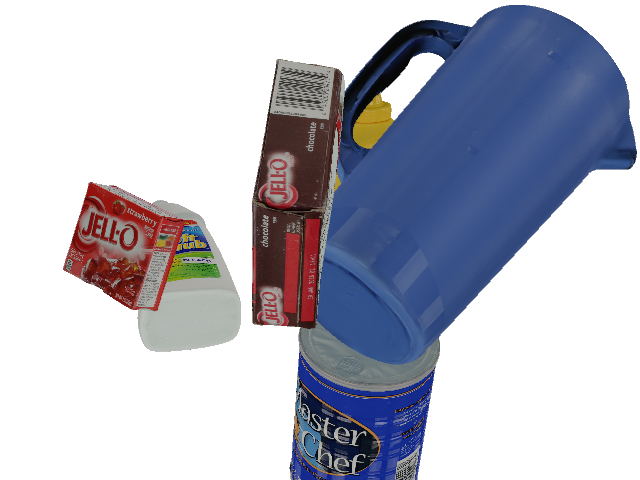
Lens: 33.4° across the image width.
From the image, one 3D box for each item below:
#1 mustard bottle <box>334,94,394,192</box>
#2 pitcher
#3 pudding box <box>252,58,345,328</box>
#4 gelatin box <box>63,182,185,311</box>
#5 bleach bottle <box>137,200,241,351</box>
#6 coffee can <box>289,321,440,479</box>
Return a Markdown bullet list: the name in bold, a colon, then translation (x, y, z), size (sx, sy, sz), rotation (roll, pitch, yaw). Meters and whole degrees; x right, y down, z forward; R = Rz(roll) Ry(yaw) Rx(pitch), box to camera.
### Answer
- **mustard bottle**: translation (0.048, -0.053, 1.003), size (0.096, 0.192, 0.058), rotation (-19, 25, -39)
- **pitcher**: translation (0.081, -0.043, 0.713), size (0.242, 0.145, 0.149), rotation (-46, 29, -25)
- **pudding box**: translation (-0.013, -0.024, 0.556), size (0.039, 0.113, 0.090), rotation (7, -43, 2)
- **gelatin box**: translation (-0.150, 0.004, 0.805), size (0.089, 0.073, 0.030), rotation (25, 10, 36)
- **bleach bottle**: translation (-0.156, 0.022, 1.114), size (0.102, 0.068, 0.251), rotation (-5, 27, -17)
- **coffee can**: translation (0.031, 0.128, 0.808), size (0.103, 0.140, 0.103), rotation (3, 34, -2)
